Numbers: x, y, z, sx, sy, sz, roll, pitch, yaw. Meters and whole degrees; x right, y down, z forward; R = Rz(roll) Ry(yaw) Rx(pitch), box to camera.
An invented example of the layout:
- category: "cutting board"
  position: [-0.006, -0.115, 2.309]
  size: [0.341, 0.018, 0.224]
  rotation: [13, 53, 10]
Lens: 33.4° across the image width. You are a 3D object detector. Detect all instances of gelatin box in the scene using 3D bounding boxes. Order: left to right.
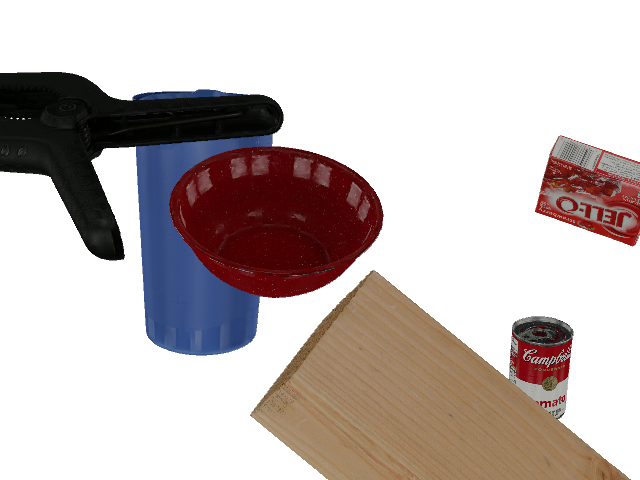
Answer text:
- category: "gelatin box"
  position: [0.228, -0.040, 0.881]
  size: [0.089, 0.030, 0.073]
  rotation: [22, -34, 16]

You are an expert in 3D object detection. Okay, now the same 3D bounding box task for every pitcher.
- category: "pitcher"
  position: [-0.106, -0.023, 1.023]
  size: [0.149, 0.243, 0.145]
  rotation: [-3, 15, -20]

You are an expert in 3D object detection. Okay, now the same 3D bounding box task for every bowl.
- category: "bowl"
  position: [-0.035, -0.006, 0.818]
  size: [0.162, 0.055, 0.162]
  rotation: [3, 38, -3]

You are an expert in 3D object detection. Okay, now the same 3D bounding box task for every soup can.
- category: "soup can"
  position: [0.249, 0.146, 1.214]
  size: [0.068, 0.102, 0.068]
  rotation: [0, 22, 0]

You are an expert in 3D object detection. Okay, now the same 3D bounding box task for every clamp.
- category: "clamp"
  position: [-0.138, -0.068, 0.642]
  size: [0.210, 0.036, 0.164]
  rotation: [24, 42, 31]

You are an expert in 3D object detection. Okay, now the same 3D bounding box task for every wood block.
- category: "wood block"
  position: [0.073, 0.127, 0.642]
  size: [0.206, 0.090, 0.090]
  rotation: [39, -31, 0]
